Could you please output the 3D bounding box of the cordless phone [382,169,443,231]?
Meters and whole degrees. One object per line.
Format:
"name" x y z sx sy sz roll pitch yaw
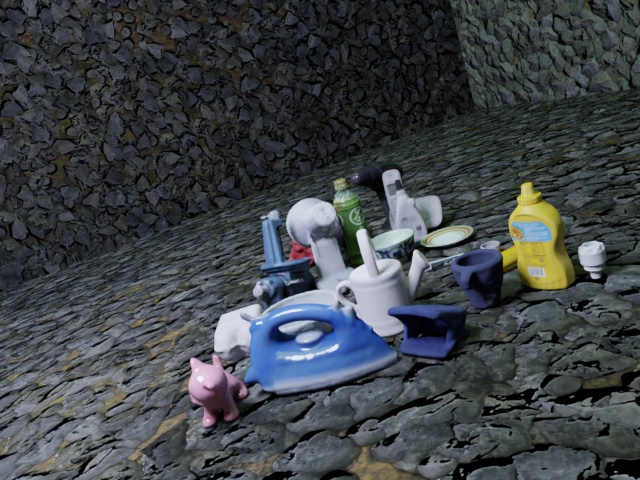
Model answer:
"cordless phone" 0.249 -0.109 1.557 0.147 0.185 0.094 -14 15 16

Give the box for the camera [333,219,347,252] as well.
"camera" 0.065 -0.014 1.597 0.143 0.101 0.136 -23 15 -17

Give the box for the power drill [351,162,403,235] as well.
"power drill" 0.181 -0.126 1.653 0.075 0.208 0.230 -7 19 37

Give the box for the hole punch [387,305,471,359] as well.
"hole punch" 0.179 0.133 0.947 0.108 0.091 0.101 -3 21 45

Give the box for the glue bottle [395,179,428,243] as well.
"glue bottle" 0.225 -0.076 1.487 0.078 0.173 0.037 -15 15 10

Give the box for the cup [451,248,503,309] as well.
"cup" 0.282 0.079 1.012 0.091 0.095 0.118 -8 18 35

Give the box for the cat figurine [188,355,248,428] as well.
"cat figurine" -0.175 0.236 0.938 0.067 0.118 0.128 -16 15 7

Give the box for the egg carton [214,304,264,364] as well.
"egg carton" -0.158 0.191 1.180 0.107 0.069 0.150 -18 15 2

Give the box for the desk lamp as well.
"desk lamp" 0.013 0.005 1.367 0.118 0.214 0.202 -22 15 -16

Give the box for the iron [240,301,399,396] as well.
"iron" -0.009 0.163 0.961 0.257 0.141 0.119 -14 15 15

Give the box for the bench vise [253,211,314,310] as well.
"bench vise" -0.088 0.052 1.305 0.121 0.220 0.207 -15 15 11

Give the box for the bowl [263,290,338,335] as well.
"bowl" -0.032 0.165 1.114 0.167 0.075 0.167 -17 15 5

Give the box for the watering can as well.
"watering can" 0.113 0.068 1.056 0.173 0.194 0.100 -21 15 -11

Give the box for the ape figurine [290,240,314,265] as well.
"ape figurine" -0.054 0.033 1.582 0.077 0.092 0.076 -16 15 8
